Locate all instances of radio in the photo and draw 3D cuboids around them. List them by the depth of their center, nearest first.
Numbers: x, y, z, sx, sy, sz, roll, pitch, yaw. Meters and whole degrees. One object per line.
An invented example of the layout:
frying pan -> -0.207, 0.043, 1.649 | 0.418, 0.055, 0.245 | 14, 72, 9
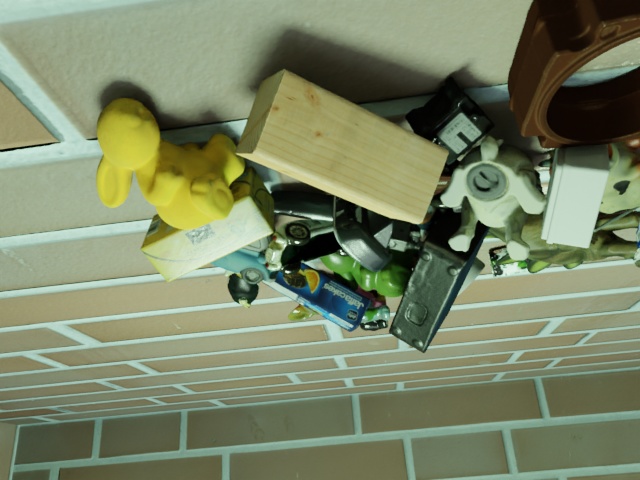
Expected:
radio -> 0.187, 0.064, 0.856 | 0.073, 0.131, 0.229 | 28, 133, 19

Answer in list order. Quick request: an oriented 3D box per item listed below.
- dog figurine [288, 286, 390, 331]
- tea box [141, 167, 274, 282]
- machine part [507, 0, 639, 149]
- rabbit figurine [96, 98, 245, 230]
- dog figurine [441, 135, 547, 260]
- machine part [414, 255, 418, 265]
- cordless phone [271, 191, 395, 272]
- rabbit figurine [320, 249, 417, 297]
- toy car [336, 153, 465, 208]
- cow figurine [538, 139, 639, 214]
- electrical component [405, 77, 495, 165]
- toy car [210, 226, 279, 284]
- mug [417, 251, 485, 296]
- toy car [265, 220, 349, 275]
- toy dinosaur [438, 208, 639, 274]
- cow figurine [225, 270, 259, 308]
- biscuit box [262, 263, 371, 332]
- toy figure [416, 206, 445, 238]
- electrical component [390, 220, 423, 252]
dog figurine -> 0.040, 0.137, 1.179 | 0.219, 0.108, 0.191 | -1, 158, 4
tea box -> -0.151, -0.023, 0.743 | 0.170, 0.098, 0.068 | -23, 121, 11
machine part -> 0.311, -0.182, 0.552 | 0.202, 0.087, 0.200 | -5, 156, 4
rabbit figurine -> -0.198, -0.099, 0.648 | 0.162, 0.122, 0.173 | -10, 142, 33
dog figurine -> 0.246, -0.088, 0.717 | 0.121, 0.190, 0.172 | 18, 133, 20
machine part -> 0.210, 0.060, 1.092 | 0.179, 0.056, 0.179 | -4, 156, -2
cordless phone -> 0.011, -0.031, 0.769 | 0.184, 0.147, 0.088 | 5, 129, 0
rabbit figurine -> 0.078, 0.032, 0.981 | 0.170, 0.121, 0.159 | 18, 159, -5
toy car -> 0.111, -0.090, 0.706 | 0.202, 0.089, 0.053 | 5, -172, -16
cow figurine -> 0.400, -0.093, 0.768 | 0.127, 0.085, 0.194 | -27, 148, 30
electrical component -> 0.166, -0.133, 0.650 | 0.075, 0.048, 0.119 | -38, 138, 20
toy car -> -0.125, -0.008, 0.851 | 0.161, 0.109, 0.103 | 23, 122, -15
mug -> 0.222, 0.047, 0.969 | 0.109, 0.107, 0.081 | -48, 171, 20
toy car -> -0.002, -0.003, 0.838 | 0.202, 0.056, 0.073 | -16, 138, -38
toy dinosaur -> 0.384, -0.009, 0.921 | 0.471, 0.105, 0.198 | 17, 153, -18
cow figurine -> -0.143, 0.061, 0.985 | 0.068, 0.098, 0.167 | 3, 155, -2
biscuit box -> -0.008, 0.095, 1.005 | 0.203, 0.063, 0.059 | 29, 160, 4
toy figure -> 0.152, -0.060, 0.816 | 0.064, 0.058, 0.154 | -23, 149, 11
electrical component -> 0.127, -0.011, 0.901 | 0.102, 0.078, 0.045 | 9, 137, 2
